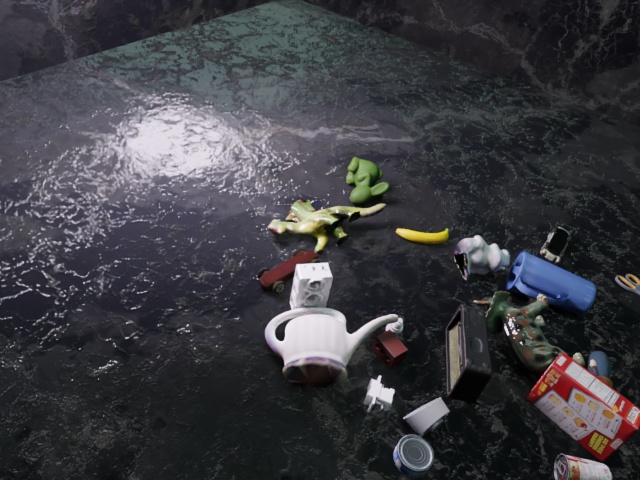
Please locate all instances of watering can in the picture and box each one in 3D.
[{"bbox_3d":[0.033,0.259,1.294,0.348,0.101,0.230,0,41,1],"label":"watering can"}]

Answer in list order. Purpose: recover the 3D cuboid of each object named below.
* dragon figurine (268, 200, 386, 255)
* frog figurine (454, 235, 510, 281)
[{"bbox_3d":[0.005,-0.086,1.710,0.415,0.119,0.245,-26,45,-38],"label":"dragon figurine"},{"bbox_3d":[0.517,0.047,1.645,0.160,0.136,0.124,-18,17,-7],"label":"frog figurine"}]
